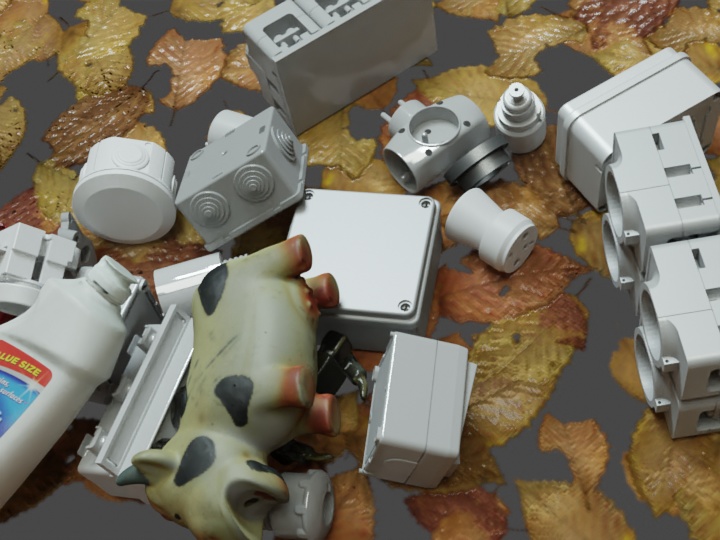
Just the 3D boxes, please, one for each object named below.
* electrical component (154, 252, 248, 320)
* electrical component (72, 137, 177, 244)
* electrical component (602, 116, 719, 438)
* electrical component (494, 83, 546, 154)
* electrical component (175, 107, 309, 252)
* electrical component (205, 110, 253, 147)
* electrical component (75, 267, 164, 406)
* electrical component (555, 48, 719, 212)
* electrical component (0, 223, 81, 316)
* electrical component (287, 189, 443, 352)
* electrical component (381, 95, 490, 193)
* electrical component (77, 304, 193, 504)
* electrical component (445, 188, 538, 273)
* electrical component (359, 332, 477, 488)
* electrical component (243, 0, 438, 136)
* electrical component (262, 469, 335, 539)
[{"bbox_3d":[-0.109,0.010,0.809,0.081,0.043,0.043,-16,55,-2],"label":"electrical component"},{"bbox_3d":[-0.184,-0.062,0.850,0.080,0.080,0.051,-5,50,6],"label":"electrical component"},{"bbox_3d":[0.210,0.005,0.719,0.060,0.105,0.186,-9,55,4],"label":"electrical component"},{"bbox_3d":[0.125,-0.122,0.842,0.040,0.078,0.040,-4,70,10],"label":"electrical component"},{"bbox_3d":[-0.090,-0.072,0.824,0.100,0.048,0.099,-29,27,17],"label":"electrical component"},{"bbox_3d":[-0.089,-0.105,0.886,0.078,0.040,0.040,19,61,21],"label":"electrical component"},{"bbox_3d":[-0.189,0.043,0.789,0.061,0.061,0.096,11,59,17],"label":"electrical component"},{"bbox_3d":[0.208,-0.107,0.813,0.113,0.078,0.057,-29,59,-10],"label":"electrical component"},{"bbox_3d":[-0.235,0.002,0.763,0.048,0.066,0.055,-14,62,49],"label":"electrical component"},{"bbox_3d":[0.000,0.000,0.789,0.109,0.056,0.108,5,57,13],"label":"electrical component"},{"bbox_3d":[0.050,-0.111,0.864,0.077,0.044,0.079,-37,57,-15],"label":"electrical component"},{"bbox_3d":[-0.139,0.096,0.742,0.063,0.078,0.121,-3,52,35],"label":"electrical component"},{"bbox_3d":[0.098,-0.029,0.799,0.055,0.045,0.045,35,68,28],"label":"electrical component"},{"bbox_3d":[0.040,0.088,0.714,0.061,0.061,0.096,13,57,-5],"label":"electrical component"},{"bbox_3d":[-0.016,-0.196,0.906,0.150,0.089,0.061,-33,57,-13],"label":"electrical component"},{"bbox_3d":[-0.050,0.153,0.702,0.062,0.048,0.048,0,56,17],"label":"electrical component"}]
